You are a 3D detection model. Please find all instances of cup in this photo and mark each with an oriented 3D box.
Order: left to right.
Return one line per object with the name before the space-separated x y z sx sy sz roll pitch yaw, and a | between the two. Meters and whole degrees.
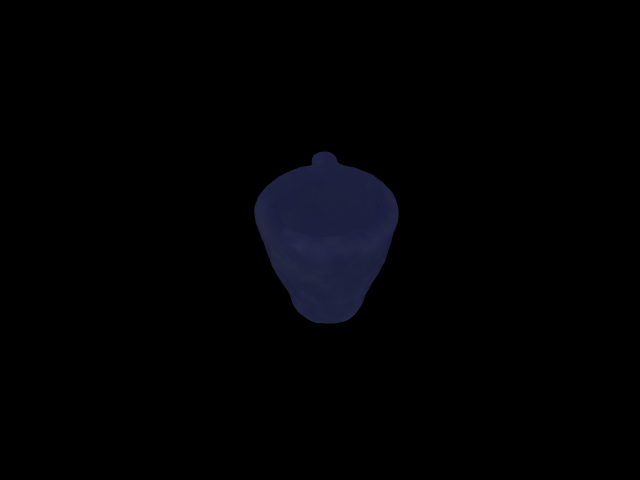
cup | 0.004 0.001 0.400 0.091 0.095 0.117 -2 40 -2
